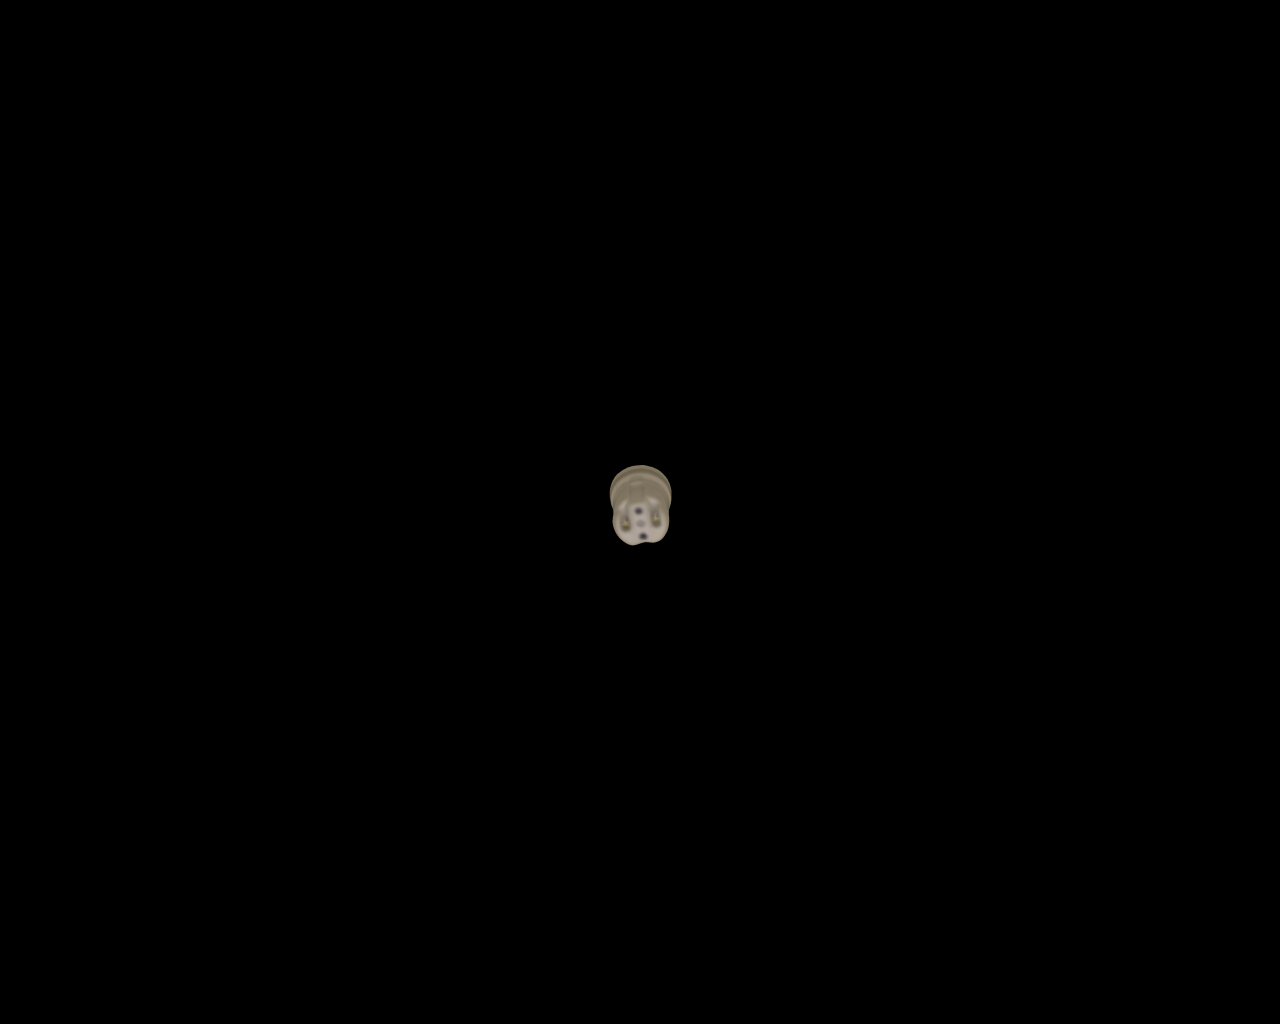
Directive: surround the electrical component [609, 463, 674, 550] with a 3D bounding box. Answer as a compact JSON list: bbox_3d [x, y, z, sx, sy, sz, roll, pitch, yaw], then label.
[{"bbox_3d":[0.001,-0.003,0.650,0.040,0.040,0.046,0,28,0],"label":"electrical component"}]
